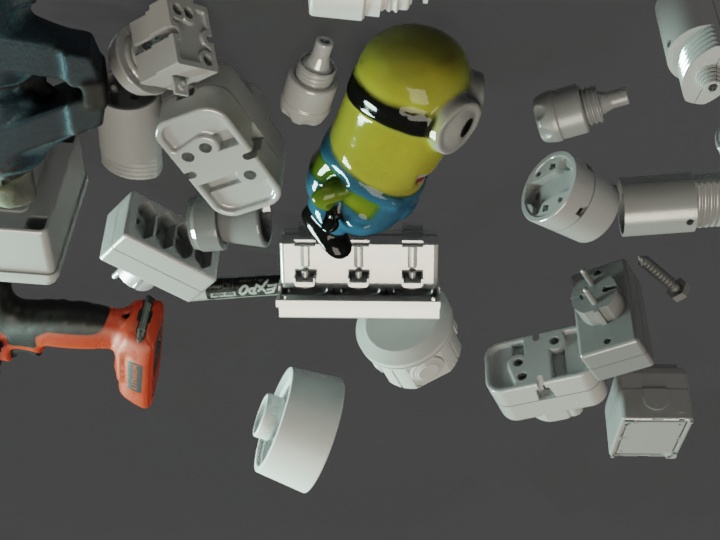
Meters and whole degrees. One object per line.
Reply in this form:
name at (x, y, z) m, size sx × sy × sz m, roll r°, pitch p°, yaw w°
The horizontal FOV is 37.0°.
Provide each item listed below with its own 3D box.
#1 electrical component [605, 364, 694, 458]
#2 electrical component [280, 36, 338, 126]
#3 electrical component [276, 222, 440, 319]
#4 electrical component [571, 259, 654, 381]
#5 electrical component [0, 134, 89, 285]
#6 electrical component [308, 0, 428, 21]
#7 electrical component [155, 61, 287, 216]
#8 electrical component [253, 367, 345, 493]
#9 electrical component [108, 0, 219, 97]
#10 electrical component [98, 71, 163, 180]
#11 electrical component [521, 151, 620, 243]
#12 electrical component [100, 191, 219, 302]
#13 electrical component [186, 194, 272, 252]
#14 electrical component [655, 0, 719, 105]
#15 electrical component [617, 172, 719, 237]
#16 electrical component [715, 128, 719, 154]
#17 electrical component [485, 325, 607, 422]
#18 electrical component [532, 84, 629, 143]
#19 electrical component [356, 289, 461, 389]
electrical component at (0.258, 0.129, 0.973) m, size 0.062 × 0.061 × 0.096 m, roll 0°, pitch 147°, yaw 4°
electrical component at (-0.031, -0.126, 0.708) m, size 0.035 × 0.035 × 0.061 m, roll 12°, pitch 136°, yaw -11°
electrical component at (0.000, 0.000, 0.824) m, size 0.121 × 0.078 × 0.063 m, roll 0°, pitch 110°, yaw 2°
electrical component at (0.189, 0.028, 0.837) m, size 0.047 × 0.083 × 0.075 m, roll -20°, pitch 134°, yaw 25°
electrical component at (-0.257, -0.049, 0.755) m, size 0.109 × 0.108 × 0.056 m, roll 4°, pitch 137°, yaw -2°
electrical component at (0.003, -0.171, 0.649) m, size 0.078 × 0.040 × 0.040 m, roll 5°, pitch 139°, yaw -3°
electrical component at (-0.092, -0.091, 0.732) m, size 0.054 × 0.059 × 0.095 m, roll -16°, pitch 136°, yaw 21°
electrical component at (-0.061, 0.139, 0.966) m, size 0.060 × 0.108 × 0.108 m, roll 20°, pitch 137°, yaw -10°
electrical component at (-0.126, -0.139, 0.683) m, size 0.055 × 0.066 × 0.048 m, roll -17°, pitch 170°, yaw 33°
electrical component at (-0.159, -0.094, 0.745) m, size 0.043 × 0.043 × 0.081 m, roll 6°, pitch 139°, yaw -4°
electrical component at (0.152, -0.051, 0.771) m, size 0.047 × 0.055 × 0.055 m, roll 24°, pitch 135°, yaw -28°
electrical component at (-0.166, -0.008, 0.844) m, size 0.083 × 0.047 × 0.076 m, roll 29°, pitch 132°, yaw -31°
electrical component at (-0.098, -0.037, 0.807) m, size 0.055 × 0.045 × 0.045 m, roll -4°, pitch 139°, yaw 9°
electrical component at (0.206, -0.136, 0.647) m, size 0.043 × 0.081 × 0.043 m, roll 2°, pitch 139°, yaw 1°
electrical component at (0.230, -0.048, 0.776) m, size 0.081 × 0.043 × 0.043 m, roll -4°, pitch 139°, yaw 7°
electrical component at (0.267, -0.103, 0.710) m, size 0.043 × 0.043 × 0.081 m, roll 18°, pitch 138°, yaw -17°
electrical component at (0.163, 0.093, 0.936) m, size 0.095 × 0.053 × 0.059 m, roll -14°, pitch 136°, yaw 19°
electrical component at (0.148, -0.108, 0.719) m, size 0.061 × 0.035 × 0.035 m, roll -14°, pitch 136°, yaw 16°
electrical component at (0.041, 0.053, 0.878) m, size 0.080 × 0.080 × 0.051 m, roll -11°, pitch 143°, yaw 15°
